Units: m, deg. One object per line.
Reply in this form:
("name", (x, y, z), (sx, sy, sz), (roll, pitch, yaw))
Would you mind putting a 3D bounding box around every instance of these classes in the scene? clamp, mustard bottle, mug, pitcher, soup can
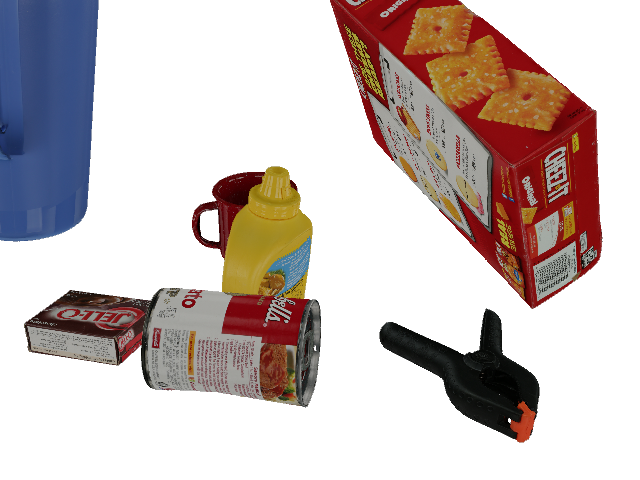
("clamp", (0.143, 0.110, 0.927), (0.120, 0.039, 0.172), (-16, 36, -26))
("mustard bottle", (-0.044, 0.028, 0.874), (0.058, 0.192, 0.096), (23, 33, 24))
("mug", (-0.083, -0.019, 1.178), (0.117, 0.081, 0.093), (-7, 29, -13))
("pitcher", (-0.234, -0.122, 0.808), (0.145, 0.243, 0.148), (26, 32, 35))
("soup can", (-0.055, 0.067, 0.680), (0.102, 0.068, 0.068), (4, 1, 10))

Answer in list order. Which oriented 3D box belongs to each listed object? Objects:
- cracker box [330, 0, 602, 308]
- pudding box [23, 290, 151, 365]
("cracker box", (0.103, -0.080, 0.744), (0.072, 0.214, 0.164), (-32, -38, -8))
("pudding box", (-0.240, 0.091, 1.128), (0.114, 0.039, 0.090), (4, 21, 20))
